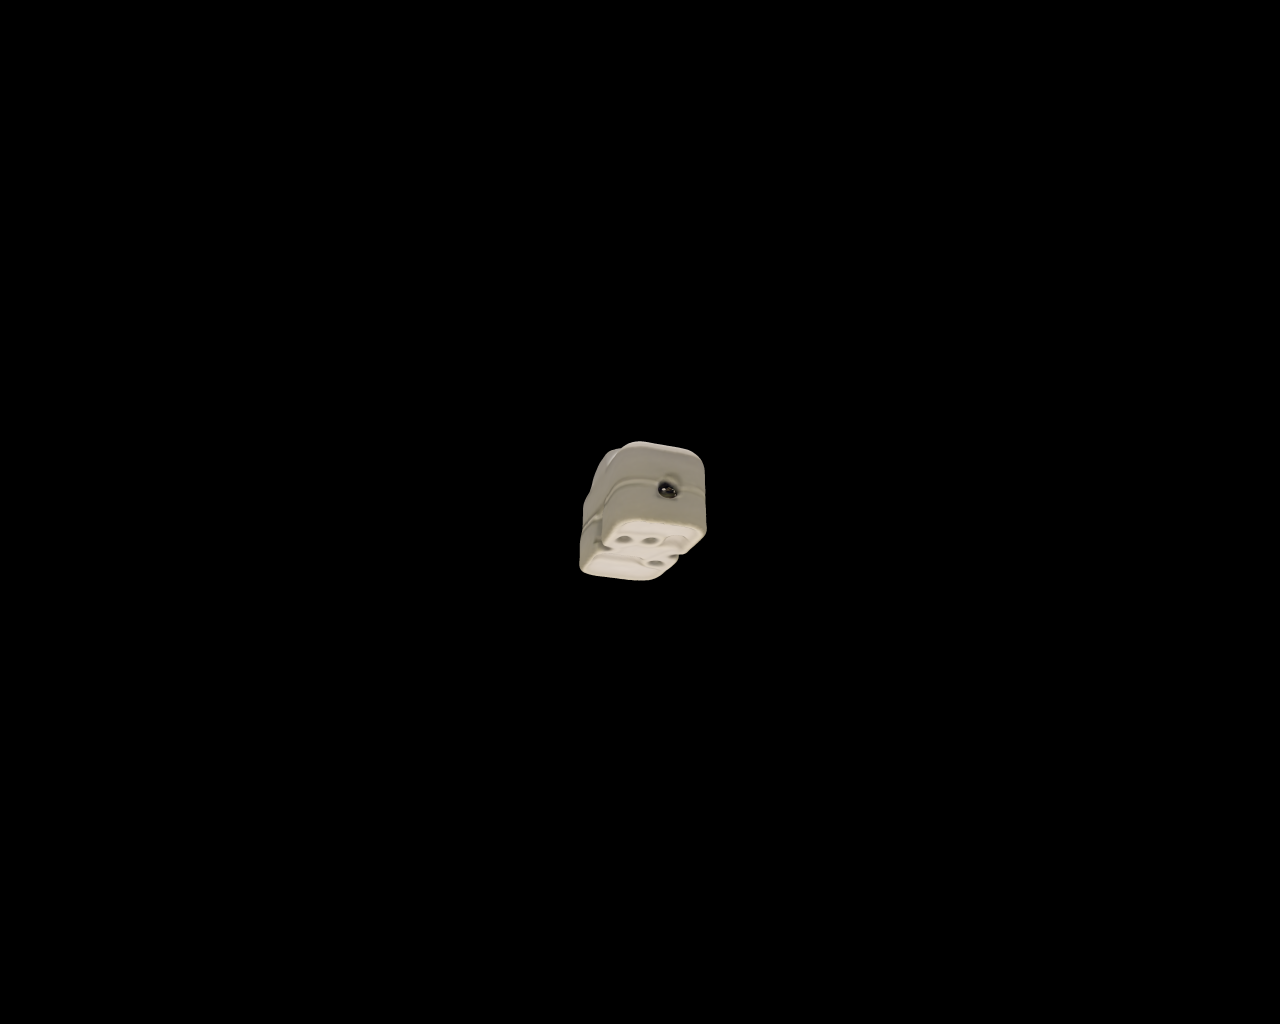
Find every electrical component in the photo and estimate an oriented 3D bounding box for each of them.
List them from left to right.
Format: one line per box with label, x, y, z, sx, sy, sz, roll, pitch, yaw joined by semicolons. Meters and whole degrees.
electrical component;0.001;-0.003;0.650;0.054;0.059;0.095;8;-26;-18
